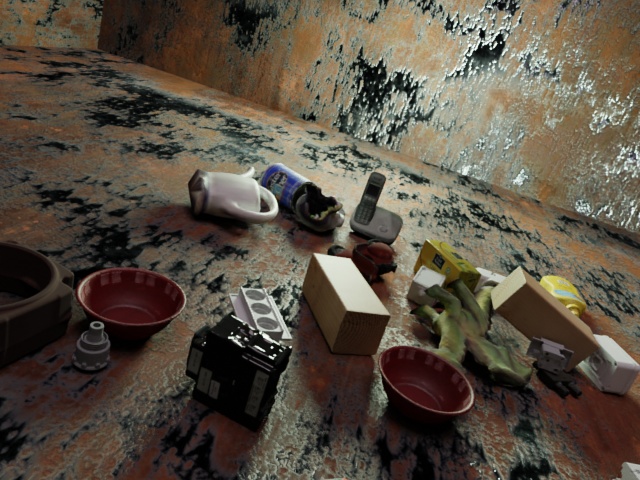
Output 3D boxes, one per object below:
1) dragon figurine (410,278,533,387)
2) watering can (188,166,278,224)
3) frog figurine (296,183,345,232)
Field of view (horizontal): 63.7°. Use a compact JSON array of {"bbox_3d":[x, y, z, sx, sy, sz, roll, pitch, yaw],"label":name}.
[{"bbox_3d":[0.325,0.197,1.044,0.411,0.120,0.247,-4,47,-40],"label":"dragon figurine"},{"bbox_3d":[-0.233,-0.131,1.344,0.224,0.102,0.354,8,25,-23],"label":"watering can"},{"bbox_3d":[0.004,-0.072,1.435,0.137,0.124,0.157,13,-16,11],"label":"frog figurine"}]
